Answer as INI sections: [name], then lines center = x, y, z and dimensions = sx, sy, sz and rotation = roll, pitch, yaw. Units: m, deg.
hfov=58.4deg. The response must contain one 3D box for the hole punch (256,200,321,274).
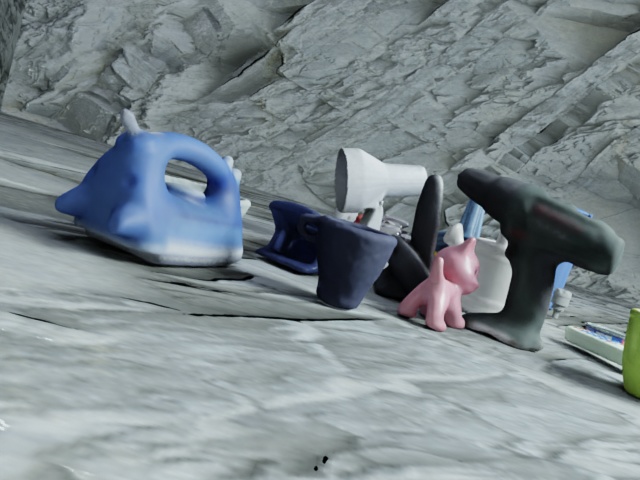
[hole punch]
center = -0.023, -0.003, 0.824
dimensions = 0.108, 0.091, 0.101
rotation = 20, 7, 33

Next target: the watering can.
[watering can]
center = 0.282, 0.026, 0.913
dimensions = 0.172, 0.194, 0.101
rotation = 17, 6, 6

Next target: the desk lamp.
[desk lamp]
center = 0.108, -0.055, 1.087
dimensions = 0.203, 0.213, 0.117
rotation = 16, 6, -13

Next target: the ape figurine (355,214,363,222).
[ape figurine]
center = 0.086, -0.014, 1.255
dimensions = 0.076, 0.092, 0.077
rotation = 14, 6, -23

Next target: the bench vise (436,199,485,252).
[bench vise]
center = 0.285, -0.002, 1.066
dimensions = 0.121, 0.220, 0.207
rotation = 16, 6, -6

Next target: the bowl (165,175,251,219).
[bowl]
center = -0.186, -0.042, 0.804
dimensions = 0.167, 0.075, 0.167
rotation = 17, 5, -1

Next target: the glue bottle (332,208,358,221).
[glue bottle]
center = 0.064, -0.069, 1.312
dimensions = 0.037, 0.173, 0.078
rotation = 20, 7, 33

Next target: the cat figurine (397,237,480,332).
[cat figurine]
center = 0.162, 0.048, 0.725
dimensions = 0.067, 0.118, 0.128
rotation = 20, 6, 31

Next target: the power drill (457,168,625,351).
[power drill]
center = 0.260, 0.027, 0.755
dimensions = 0.228, 0.208, 0.076
rotation = 20, 6, 29

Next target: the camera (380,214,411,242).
[camera]
center = 0.190, 0.001, 1.372
dimensions = 0.136, 0.101, 0.143
rotation = 18, 6, 13

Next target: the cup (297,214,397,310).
[cup]
center = 0.018, 0.025, 0.648
dimensions = 0.117, 0.095, 0.092
rotation = 19, 6, 18

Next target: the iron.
[iron]
center = -0.151, -0.051, 0.647
dimensions = 0.118, 0.141, 0.259
rotation = 20, 6, 27

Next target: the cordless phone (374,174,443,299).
[cordless phone]
center = 0.147, -0.004, 0.845
dimensions = 0.094, 0.185, 0.147
rotation = 16, 5, -4
